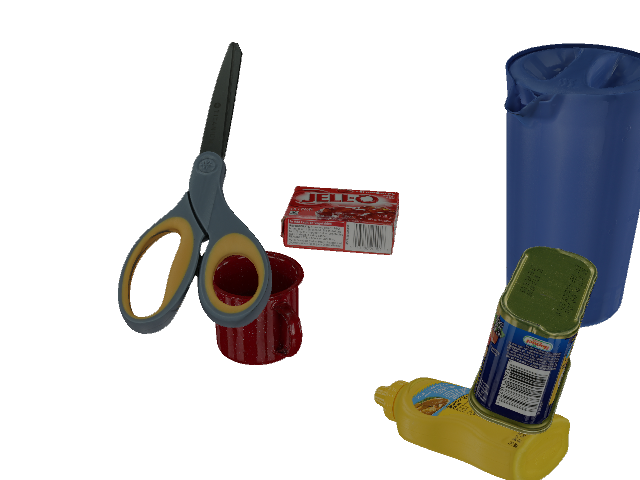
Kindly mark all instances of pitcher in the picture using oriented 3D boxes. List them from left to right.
[{"bbox_3d":[0.237,-0.050,0.967,0.149,0.243,0.145,3,29,10],"label":"pitcher"}]

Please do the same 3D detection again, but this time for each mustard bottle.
[{"bbox_3d":[0.130,0.171,1.010,0.192,0.058,0.096,13,21,40],"label":"mustard bottle"}]

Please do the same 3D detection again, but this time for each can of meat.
[{"bbox_3d":[0.142,0.063,0.709,0.057,0.084,0.102,19,35,14],"label":"can of meat"}]

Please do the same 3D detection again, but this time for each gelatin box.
[{"bbox_3d":[0.017,-0.018,0.863,0.089,0.030,0.073,4,23,6],"label":"gelatin box"}]

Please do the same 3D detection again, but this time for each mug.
[{"bbox_3d":[-0.054,0.071,1.029,0.093,0.081,0.117,-21,34,-33],"label":"mug"}]

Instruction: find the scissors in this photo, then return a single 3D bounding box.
[{"bbox_3d":[-0.051,-0.030,0.631,0.096,0.201,0.016,18,-25,16],"label":"scissors"}]
